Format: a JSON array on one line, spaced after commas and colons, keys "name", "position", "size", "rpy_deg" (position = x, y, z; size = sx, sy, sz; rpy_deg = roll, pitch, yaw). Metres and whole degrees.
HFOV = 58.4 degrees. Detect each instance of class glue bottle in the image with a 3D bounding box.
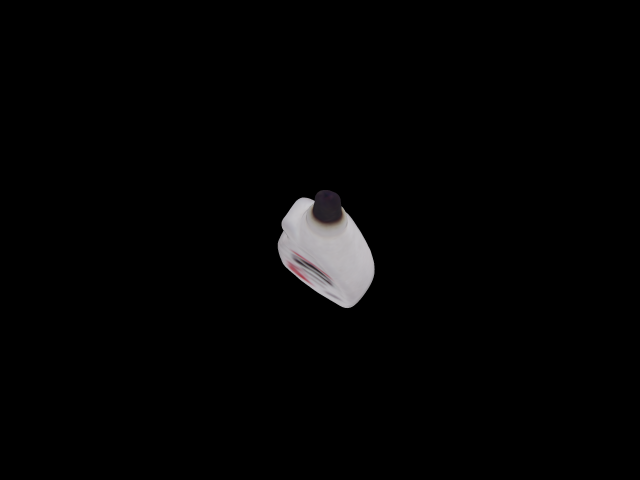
[{"name": "glue bottle", "position": [0.004, 0.001, 0.400], "size": [0.078, 0.173, 0.037], "rpy_deg": [30, 75, 10]}]
